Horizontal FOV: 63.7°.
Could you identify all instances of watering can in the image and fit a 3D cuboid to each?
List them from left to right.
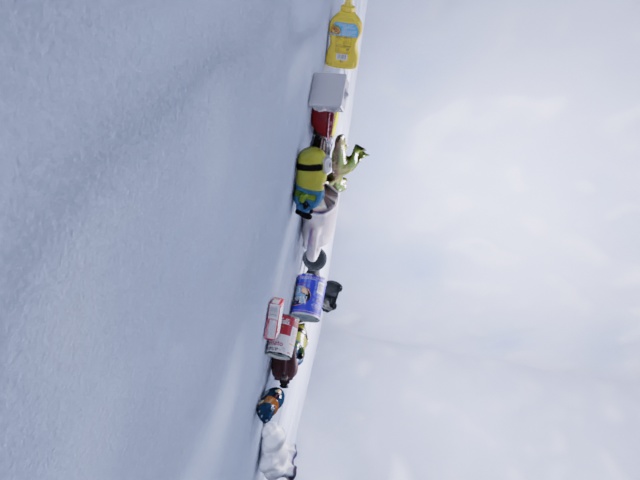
[{"bbox_3d":[0.005,-0.083,1.654,0.356,0.104,0.219,-72,170,-55],"label":"watering can"}]

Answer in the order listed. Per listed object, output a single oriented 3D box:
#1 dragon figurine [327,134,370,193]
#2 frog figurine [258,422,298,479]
[{"bbox_3d":[0.046,-0.222,1.721,0.241,0.123,0.410,-59,167,7],"label":"dragon figurine"},{"bbox_3d":[-0.141,0.618,1.514,0.157,0.122,0.140,56,37,-26],"label":"frog figurine"}]
